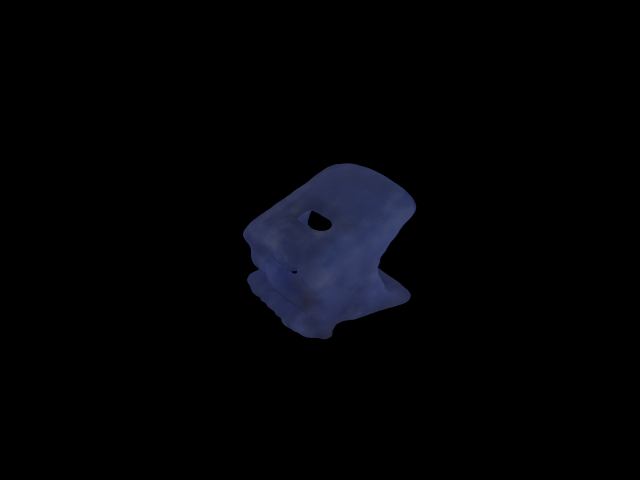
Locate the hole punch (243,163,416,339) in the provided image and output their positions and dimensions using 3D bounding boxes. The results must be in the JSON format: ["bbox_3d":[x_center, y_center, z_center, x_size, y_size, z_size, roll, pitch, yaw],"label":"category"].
[{"bbox_3d":[0.004,0.001,0.400,0.101,0.091,0.108,-14,27,-29],"label":"hole punch"}]
